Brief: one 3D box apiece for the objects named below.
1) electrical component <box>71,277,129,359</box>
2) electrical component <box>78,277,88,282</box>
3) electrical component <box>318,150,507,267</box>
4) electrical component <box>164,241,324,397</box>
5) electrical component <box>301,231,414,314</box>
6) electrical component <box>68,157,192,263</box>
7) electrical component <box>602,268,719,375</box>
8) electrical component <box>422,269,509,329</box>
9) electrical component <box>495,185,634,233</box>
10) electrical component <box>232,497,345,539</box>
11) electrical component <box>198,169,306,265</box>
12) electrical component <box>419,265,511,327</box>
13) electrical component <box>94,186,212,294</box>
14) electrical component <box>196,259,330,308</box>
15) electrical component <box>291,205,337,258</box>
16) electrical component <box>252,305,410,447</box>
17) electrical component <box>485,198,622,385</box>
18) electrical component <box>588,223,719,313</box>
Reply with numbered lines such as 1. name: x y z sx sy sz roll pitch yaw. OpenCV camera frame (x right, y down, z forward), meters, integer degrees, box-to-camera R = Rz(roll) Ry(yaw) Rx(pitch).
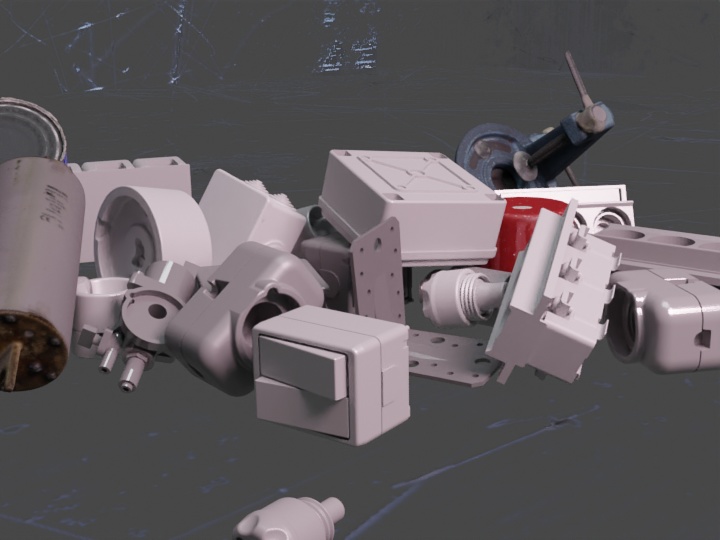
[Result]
1. electrical component: -0.185 0.034 0.787 0.055 0.047 0.055 -1 15 0
2. electrical component: -0.212 0.026 0.828 0.062 0.048 0.048 -2 13 -31
3. electrical component: 0.039 -0.050 0.837 0.109 0.056 0.108 -2 27 -28
4. electrical component: -0.073 0.032 0.704 0.095 0.053 0.059 -50 37 -17
5. electrical component: 0.000 0.000 0.873 0.061 0.061 0.096 11 19 39
6. electrical component: -0.245 -0.060 1.062 0.150 0.089 0.062 -6 16 -18
7. electrical component: 0.208 0.034 0.745 0.059 0.053 0.095 -4 15 -11
8. electrical component: 0.080 0.020 0.782 0.062 0.043 0.043 -6 10 34
9. electrical component: 0.181 -0.033 0.979 0.121 0.078 0.063 -3 -7 -7
10. electrical component: -0.029 0.118 0.485 0.035 0.035 0.061 9 16 33
11. electrical component: -0.100 -0.026 0.897 0.048 0.099 0.100 24 5 -42
12. electrical component: 0.083 0.018 0.835 0.081 0.043 0.043 10 18 36
13. electrical component: -0.161 -0.014 0.862 0.060 0.108 0.108 -6 14 -41
14. electrical component: -0.074 0.028 0.798 0.100 0.048 0.100 -5 15 -14
15. electrical component: -0.043 -0.012 0.931 0.077 0.044 0.079 -30 -45 33
16. electrical component: -0.025 0.061 0.644 0.096 0.061 0.061 10 18 35
17. electrical component: 0.133 0.018 0.728 0.063 0.078 0.121 24 38 3
18. electrical component: 0.240 0.005 0.834 0.121 0.063 0.079 10 19 37
